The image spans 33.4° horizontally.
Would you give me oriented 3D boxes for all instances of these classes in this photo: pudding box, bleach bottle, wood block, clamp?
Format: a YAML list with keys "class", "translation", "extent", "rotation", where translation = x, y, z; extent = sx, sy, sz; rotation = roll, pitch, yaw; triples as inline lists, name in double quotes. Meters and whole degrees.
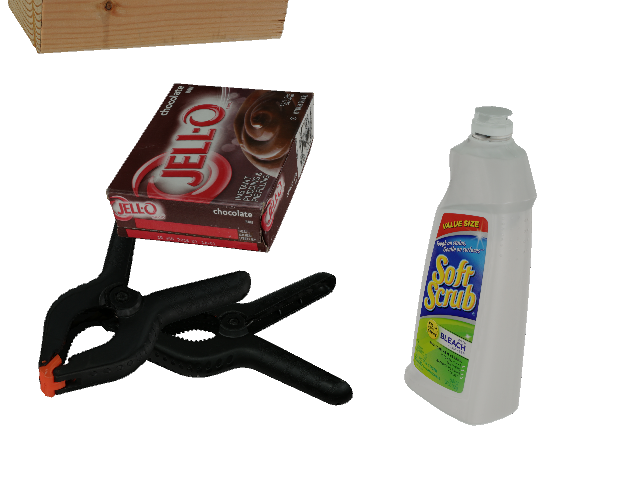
- class: "pudding box"
  translation: [-0.059, -0.044, 0.610]
  extent: [0.090, 0.039, 0.113]
  rotation: [6, 39, 13]
- class: "bleach bottle"
  translation: [0.122, 0.016, 0.853]
  extent: [0.067, 0.251, 0.103]
  rotation: [-13, 26, -31]
- class: "wood block"
  translation: [-0.133, -0.214, 0.851]
  extent: [0.205, 0.091, 0.090]
  rotation: [-9, 41, -29]
- class: "clamp"
  translation: [-0.148, 0.042, 0.777]
  extent: [0.120, 0.039, 0.171]
  rotation: [34, 50, 26]
- class: "clamp"
  translation: [-0.072, 0.092, 0.961]
  extent: [0.209, 0.036, 0.164]
  rotation: [-4, 37, -12]
